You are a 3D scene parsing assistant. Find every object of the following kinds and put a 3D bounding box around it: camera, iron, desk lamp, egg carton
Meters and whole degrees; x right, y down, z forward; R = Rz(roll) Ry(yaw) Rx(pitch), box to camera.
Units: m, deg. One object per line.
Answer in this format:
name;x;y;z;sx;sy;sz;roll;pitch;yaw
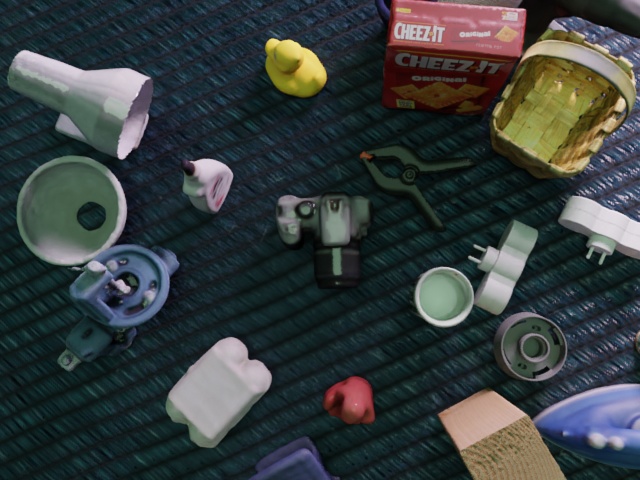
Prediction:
camera;0.008;0.003;0.835;0.143;0.101;0.137;-2;84;4
iron;0.427;0.260;0.758;0.258;0.141;0.119;-2;84;4
desk lamp;-0.324;-0.189;0.821;0.203;0.213;0.118;20;86;6
egg carton;-0.149;0.221;0.838;0.107;0.069;0.150;42;88;7

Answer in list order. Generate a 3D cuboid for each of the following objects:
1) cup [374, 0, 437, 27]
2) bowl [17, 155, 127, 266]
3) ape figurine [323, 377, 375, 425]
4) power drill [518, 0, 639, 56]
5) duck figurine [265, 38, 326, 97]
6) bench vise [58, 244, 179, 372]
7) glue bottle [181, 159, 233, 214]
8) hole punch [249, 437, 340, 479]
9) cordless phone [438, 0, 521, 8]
cup;0.133;-0.361;0.867;0.091;0.095;0.118;25;86;6
bowl;-0.366;-0.040;0.878;0.167;0.075;0.167;0;84;4
ape figurine;0.045;0.235;0.812;0.077;0.092;0.076;40;88;7
power drill;0.335;-0.321;0.792;0.229;0.208;0.075;43;88;7
duck figurine;-0.040;-0.269;0.874;0.104;0.086;0.077;34;87;7
bench vise;-0.287;0.097;0.785;0.121;0.220;0.207;19;86;6
glue bottle;-0.169;-0.087;0.820;0.037;0.173;0.078;18;86;6
hole punch;-0.035;0.347;0.806;0.108;0.091;0.101;-30;83;0
cordless phone;0.234;-0.406;0.819;0.147;0.185;0.094;1;84;4
